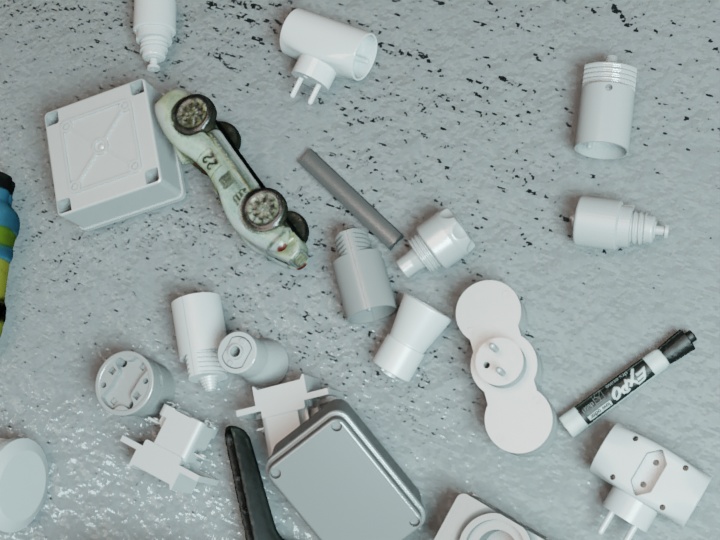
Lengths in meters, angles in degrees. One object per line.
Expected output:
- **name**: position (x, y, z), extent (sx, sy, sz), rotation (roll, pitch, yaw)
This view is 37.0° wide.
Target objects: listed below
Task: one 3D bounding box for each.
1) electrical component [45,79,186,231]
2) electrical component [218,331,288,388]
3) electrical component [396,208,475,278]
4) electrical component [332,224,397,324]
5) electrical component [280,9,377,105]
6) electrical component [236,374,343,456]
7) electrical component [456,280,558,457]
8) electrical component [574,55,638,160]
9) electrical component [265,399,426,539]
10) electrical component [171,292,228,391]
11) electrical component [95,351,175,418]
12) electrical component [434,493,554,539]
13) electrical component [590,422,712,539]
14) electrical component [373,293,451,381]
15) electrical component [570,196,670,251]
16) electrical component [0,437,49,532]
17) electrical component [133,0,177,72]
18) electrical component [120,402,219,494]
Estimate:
- **electrical component**: position (-0.225, -0.105, 0.990), extent (0.109, 0.056, 0.108), rotation (-17, 72, 13)
- **electrical component**: position (-0.091, 0.073, 0.898), extent (0.044, 0.065, 0.044), rotation (-4, 75, 16)
- **electrical component**: position (0.060, -0.018, 0.886), extent (0.062, 0.043, 0.043), rotation (-36, 69, 7)
- **electrical component**: position (0.000, 0.000, 0.900), extent (0.043, 0.043, 0.081), rotation (-19, 71, 12)
- **electrical component**: position (-0.036, -0.185, 0.958), extent (0.077, 0.044, 0.079), rotation (24, 84, 21)
- **electrical component**: position (-0.055, 0.123, 0.887), extent (0.081, 0.042, 0.063), rotation (-15, 74, 14)
- **electrical component**: position (0.111, 0.073, 0.830), extent (0.052, 0.074, 0.138), rotation (-18, 72, 12)
- **electrical component**: position (0.200, -0.135, 0.872), extent (0.043, 0.043, 0.081), rotation (5, 78, 18)
- **electrical component**: position (-0.011, 0.166, 0.830), extent (0.078, 0.057, 0.113), rotation (-38, 95, 5)
- **electrical component**: position (-0.135, 0.064, 0.926), extent (0.043, 0.043, 0.081), rotation (-16, 72, 13)
- **electrical component**: position (-0.193, 0.101, 0.932), extent (0.055, 0.047, 0.055), rotation (-4, 75, 16)
- **electrical component**: position (0.133, 0.255, 0.784), extent (0.186, 0.060, 0.105), rotation (27, 86, 22)
- **electrical component**: position (0.205, 0.166, 0.793), extent (0.077, 0.043, 0.079), rotation (30, 87, 22)
- **electrical component**: position (0.040, 0.057, 0.875), extent (0.044, 0.044, 0.065), rotation (31, 91, 22)
- **electrical component**: position (0.203, -0.035, 0.847), extent (0.078, 0.040, 0.040), rotation (8, 79, 19)
- **electrical component**: position (-0.313, 0.184, 0.932), extent (0.051, 0.080, 0.080), rotation (2, 77, 23)
- **electrical component**: position (-0.195, -0.226, 1.021), extent (0.040, 0.040, 0.078), rotation (-6, 75, 16)
- **electrical component**: position (-0.155, 0.150, 0.911), extent (0.081, 0.042, 0.063), rotation (23, 83, 21)
